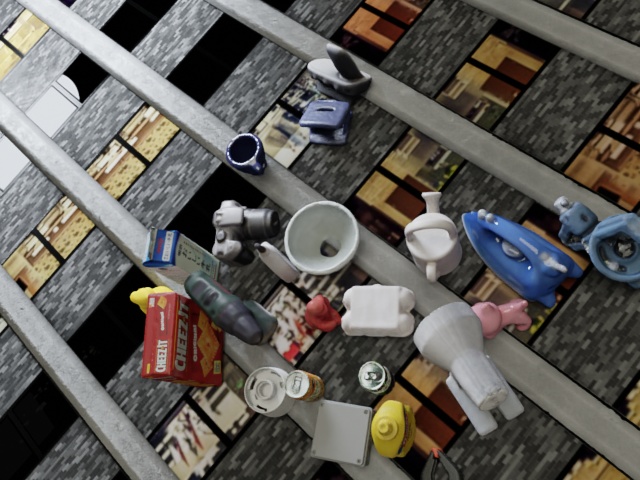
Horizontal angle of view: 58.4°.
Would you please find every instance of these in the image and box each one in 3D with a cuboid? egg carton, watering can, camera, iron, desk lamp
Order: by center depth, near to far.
[{"bbox_3d":[0.267,0.227,1.008,0.118,0.214,0.203,-34,65,4],"label":"desk lamp"},{"bbox_3d":[0.368,0.006,1.095,0.257,0.142,0.119,41,87,25],"label":"iron"},{"bbox_3d":[0.217,-0.009,1.118,0.101,0.194,0.172,-23,66,9],"label":"watering can"},{"bbox_3d":[0.118,0.144,1.163,0.150,0.069,0.107,-2,71,17],"label":"egg carton"},{"bbox_3d":[-0.167,-0.022,1.294,0.136,0.101,0.143,-2,70,17],"label":"camera"}]

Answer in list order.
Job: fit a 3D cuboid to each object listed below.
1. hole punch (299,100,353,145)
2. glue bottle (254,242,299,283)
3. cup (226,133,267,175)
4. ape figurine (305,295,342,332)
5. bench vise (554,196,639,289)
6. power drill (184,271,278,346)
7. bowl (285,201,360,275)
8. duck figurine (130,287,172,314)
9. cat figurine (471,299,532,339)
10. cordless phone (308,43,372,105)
[{"bbox_3d":[0.014,-0.286,1.337,0.108,0.091,0.101,6,73,19],"label":"hole punch"},{"bbox_3d":[-0.101,0.037,1.212,0.037,0.173,0.078,-42,64,0],"label":"glue bottle"},{"bbox_3d":[-0.156,-0.184,1.352,0.091,0.095,0.117,-40,65,1],"label":"cup"},{"bbox_3d":[-0.001,0.149,1.186,0.076,0.092,0.078,-8,69,15],"label":"ape figurine"},{"bbox_3d":[0.504,-0.006,1.014,0.206,0.220,0.121,25,80,24],"label":"bench vise"},{"bbox_3d":[-0.168,0.153,1.172,0.229,0.209,0.076,34,84,25],"label":"power drill"},{"bbox_3d":[0.011,0.004,1.244,0.167,0.075,0.167,-6,70,15],"label":"bowl"},{"bbox_3d":[-0.383,0.138,1.313,0.104,0.086,0.077,4,72,19],"label":"duck figurine"},{"bbox_3d":[0.329,0.142,1.072,0.127,0.118,0.067,-20,66,10],"label":"cat figurine"},{"bbox_3d":[0.032,-0.408,1.323,0.147,0.185,0.094,27,81,24],"label":"cordless phone"}]
